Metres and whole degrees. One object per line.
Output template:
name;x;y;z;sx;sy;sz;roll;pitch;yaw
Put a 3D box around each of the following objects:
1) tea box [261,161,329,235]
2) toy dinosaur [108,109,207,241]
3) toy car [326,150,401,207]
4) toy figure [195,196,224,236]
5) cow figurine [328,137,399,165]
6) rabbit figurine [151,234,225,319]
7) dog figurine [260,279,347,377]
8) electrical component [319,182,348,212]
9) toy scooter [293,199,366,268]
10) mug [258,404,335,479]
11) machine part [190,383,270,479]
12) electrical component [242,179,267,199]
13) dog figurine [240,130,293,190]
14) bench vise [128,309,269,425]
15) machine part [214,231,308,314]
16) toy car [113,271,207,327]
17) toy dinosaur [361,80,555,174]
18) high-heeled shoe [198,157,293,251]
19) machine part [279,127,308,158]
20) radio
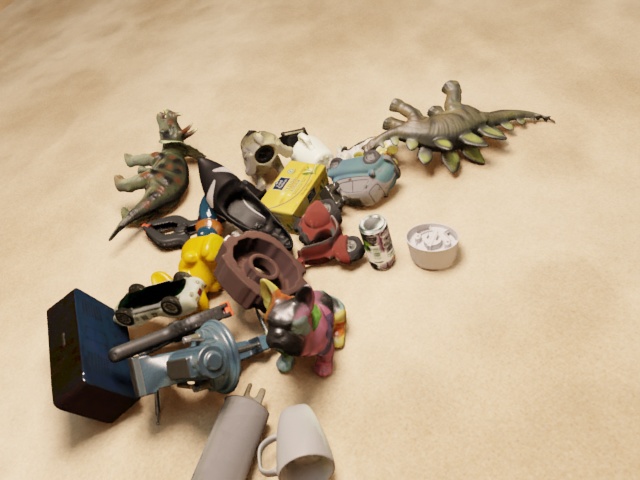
tea box;-0.058;-0.099;1.210;0.098;0.068;0.169;11;51;24
toy dinosaur;-0.389;-0.148;1.327;0.192;0.131;0.405;-10;50;6
toy car;0.090;-0.126;1.176;0.162;0.109;0.103;-3;62;24
toy figure;-0.238;-0.039;1.167;0.064;0.057;0.154;-38;39;37
cow figurine;0.096;-0.203;1.272;0.167;0.068;0.098;-12;38;-1
rabbit figurine;-0.249;0.084;1.053;0.163;0.121;0.173;-1;64;19
dog figurine;-0.028;0.119;0.877;0.109;0.219;0.191;9;49;19
electrical component;0.028;-0.087;1.177;0.021;0.094;0.063;-25;79;-31
toy scooter;-0.002;-0.003;1.098;0.135;0.075;0.184;-27;48;-6
mug;-0.038;0.304;0.798;0.110;0.080;0.107;-19;32;3
machine part;-0.139;0.324;0.801;0.079;0.079;0.243;5;48;20
electrical component;-0.171;-0.098;1.235;0.119;0.074;0.048;27;56;28
dog figurine;-0.156;-0.230;1.303;0.121;0.172;0.191;-18;50;-19
bench vise;-0.182;0.199;0.895;0.240;0.223;0.129;-9;70;-43
machine part;-0.111;0.060;1.001;0.179;0.056;0.179;25;31;-16
toy car;-0.298;0.112;0.986;0.202;0.056;0.073;-15;40;27
toy dinosaur;0.313;-0.256;1.222;0.471;0.105;0.199;-20;62;-15
high-heeled shoe;-0.152;-0.066;1.092;0.086;0.248;0.145;-48;29;-14
machine part;-0.060;-0.245;1.382;0.084;0.039;0.139;-10;41;-6
radio;-0.401;0.202;0.951;0.073;0.131;0.230;-38;45;6
